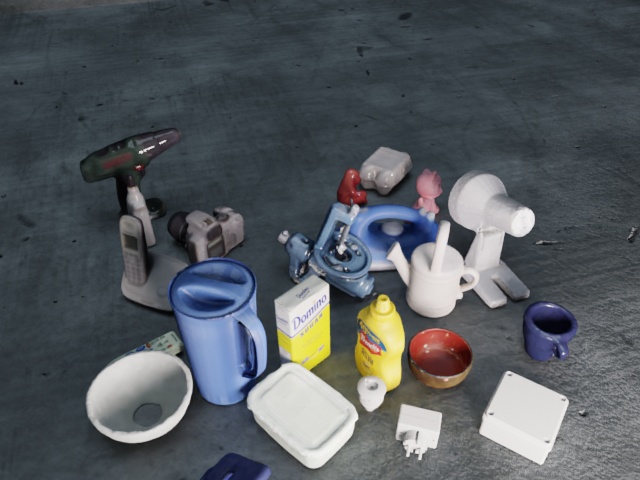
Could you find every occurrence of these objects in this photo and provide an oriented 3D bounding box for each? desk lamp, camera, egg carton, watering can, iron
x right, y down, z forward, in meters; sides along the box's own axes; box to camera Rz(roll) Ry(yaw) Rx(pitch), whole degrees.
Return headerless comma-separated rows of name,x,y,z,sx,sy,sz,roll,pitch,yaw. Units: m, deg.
desk lamp,0.351,-0.011,1.162,0.118,0.214,0.202,-15,42,-18
camera,-0.260,-0.028,1.267,0.136,0.101,0.143,26,47,28
egg carton,0.169,-0.181,1.476,0.107,0.069,0.150,21,44,23
watering can,0.216,0.049,1.105,0.173,0.194,0.101,-3,40,-3
iron,0.162,-0.023,1.232,0.258,0.141,0.118,-3,40,-4

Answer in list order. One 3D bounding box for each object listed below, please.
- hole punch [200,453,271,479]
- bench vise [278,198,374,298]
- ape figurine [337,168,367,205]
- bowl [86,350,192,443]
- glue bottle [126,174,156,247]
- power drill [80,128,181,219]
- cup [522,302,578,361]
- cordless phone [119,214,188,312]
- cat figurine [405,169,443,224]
hole punch,-0.131,0.361,0.811,0.100,0.091,0.109,23,45,25
bench vise,0.008,0.012,1.128,0.207,0.220,0.121,6,40,7
ape figurine,0.078,-0.133,1.401,0.076,0.092,0.077,-8,41,-10
bowl,-0.287,0.266,0.936,0.167,0.075,0.167,0,40,0
glue bottle,-0.400,-0.069,1.259,0.037,0.173,0.078,-23,45,-25
power drill,-0.421,-0.148,1.325,0.230,0.208,0.075,-16,43,-18
cup,0.407,0.182,1.024,0.091,0.095,0.117,-3,40,-3
cordless phone,-0.326,0.043,1.117,0.147,0.185,0.094,13,42,16
cat figurine,0.250,-0.109,1.353,0.067,0.118,0.128,16,43,19
